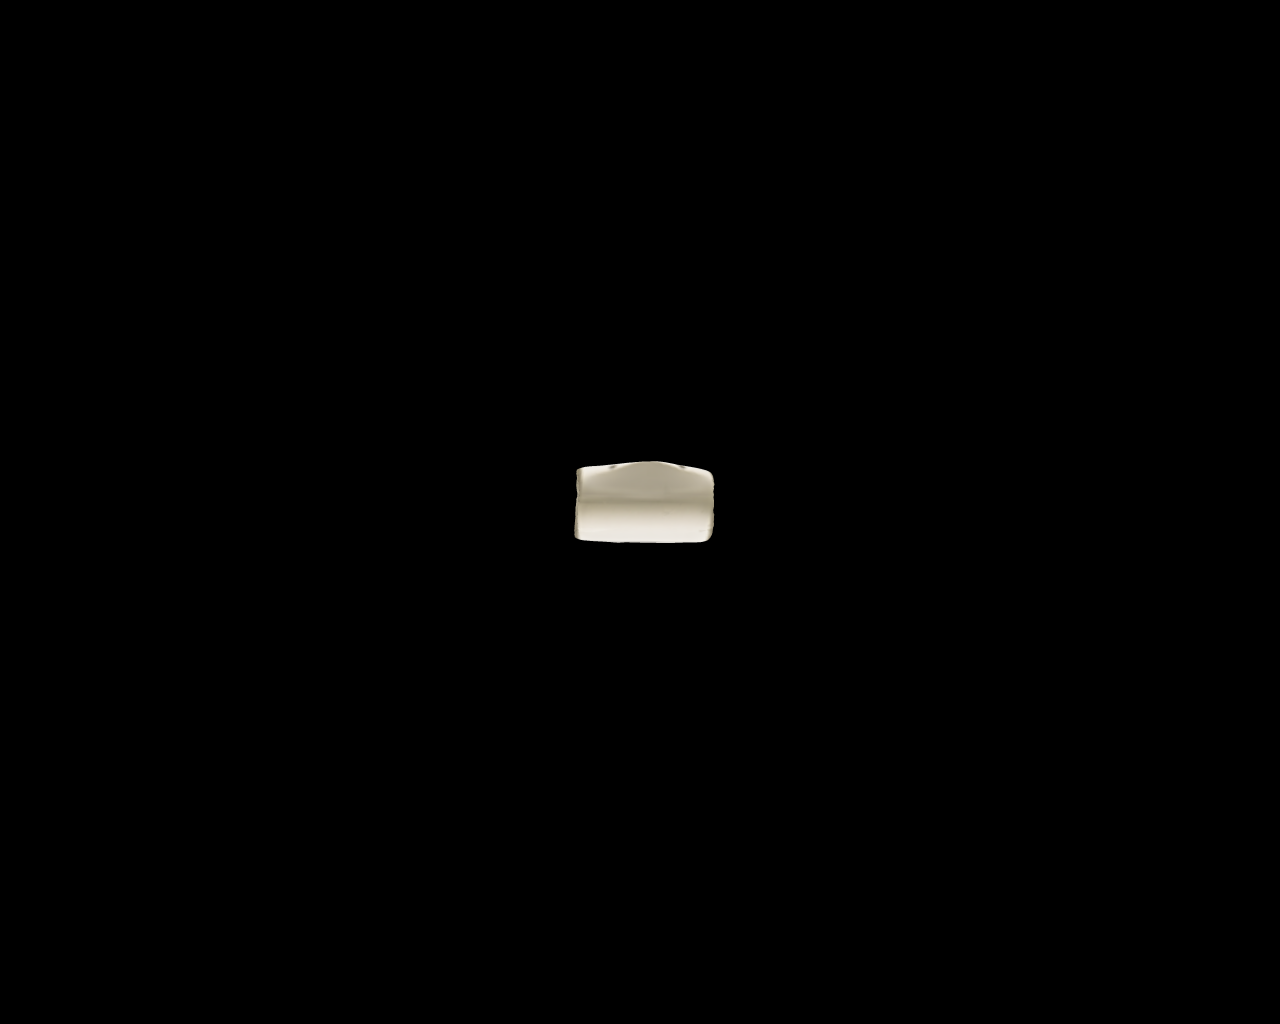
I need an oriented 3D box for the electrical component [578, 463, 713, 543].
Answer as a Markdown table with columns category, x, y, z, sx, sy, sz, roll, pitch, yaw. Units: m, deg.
| category | x | y | z | sx | sy | sz | roll | pitch | yaw |
| --- | --- | --- | --- | --- | --- | --- | --- | --- | --- |
| electrical component | 0.001 | -0.003 | 0.650 | 0.077 | 0.043 | 0.079 | 1 | -7 | -5 |
